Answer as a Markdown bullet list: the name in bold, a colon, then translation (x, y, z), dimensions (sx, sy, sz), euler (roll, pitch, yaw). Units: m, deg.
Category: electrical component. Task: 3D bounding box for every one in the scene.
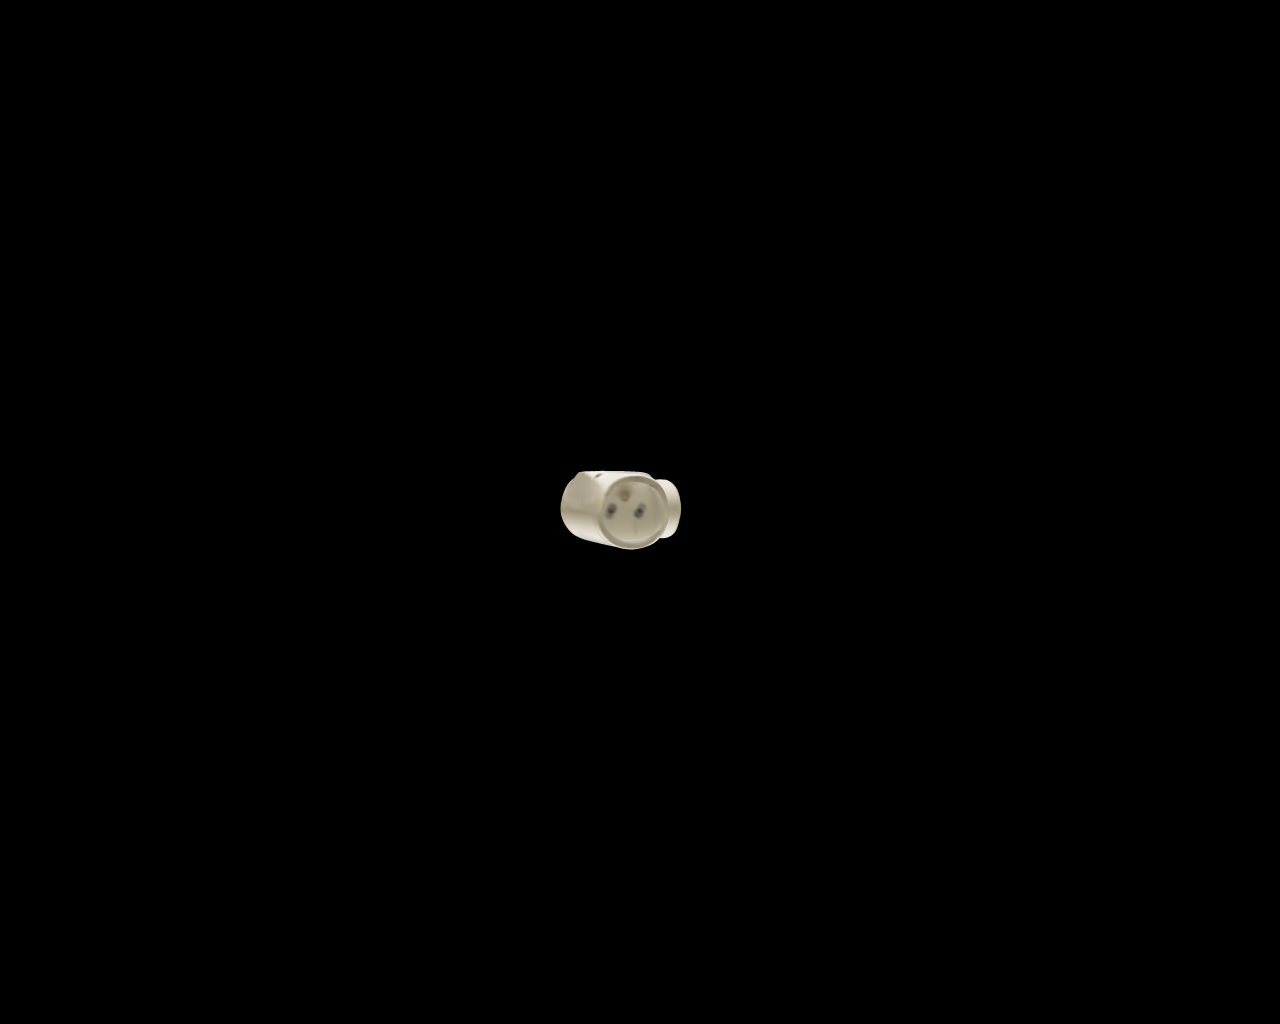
- **electrical component**: translation (0.001, -0.003, 0.650), dimensions (0.079, 0.043, 0.077), euler (-1, 3, -19)
